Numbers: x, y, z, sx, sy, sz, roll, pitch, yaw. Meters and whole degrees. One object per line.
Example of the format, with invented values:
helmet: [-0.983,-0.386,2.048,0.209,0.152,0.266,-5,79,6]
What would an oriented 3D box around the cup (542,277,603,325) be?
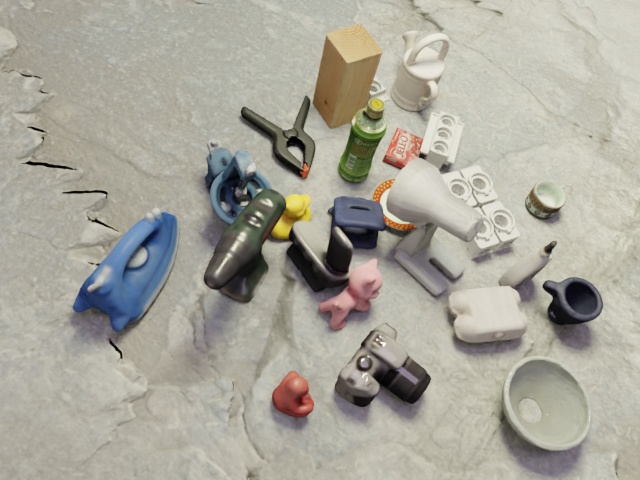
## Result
cup: [0.483,0.126,1.139,0.117,0.095,0.092,27,61,4]

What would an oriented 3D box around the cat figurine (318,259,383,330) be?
cat figurine: [0.066,0.096,1.064,0.128,0.117,0.067,-34,73,-24]

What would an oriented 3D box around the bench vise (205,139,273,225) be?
bench vise: [-0.169,-0.114,1.073,0.207,0.219,0.122,43,63,13]

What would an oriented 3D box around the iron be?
iron: [-0.328,0.023,1.015,0.118,0.141,0.258,25,61,3]

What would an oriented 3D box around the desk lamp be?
desk lamp: [0.216,-0.029,1.104,0.203,0.213,0.118,44,64,14]

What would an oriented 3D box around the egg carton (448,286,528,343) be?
egg carton: [0.325,0.146,1.114,0.150,0.069,0.107,-5,63,-13]

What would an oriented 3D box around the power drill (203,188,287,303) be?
power drill: [-0.134,0.027,1.011,0.075,0.208,0.230,25,61,4]

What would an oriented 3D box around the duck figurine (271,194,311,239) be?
duck figurine: [-0.060,-0.055,1.139,0.105,0.086,0.077,-33,72,-24]

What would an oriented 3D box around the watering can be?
watering can: [0.230,-0.403,1.316,0.101,0.194,0.172,-34,73,-24]

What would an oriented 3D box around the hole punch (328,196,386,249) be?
hole punch: [0.074,-0.047,1.156,0.109,0.091,0.101,6,61,-7]

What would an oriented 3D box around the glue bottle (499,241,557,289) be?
glue bottle: [0.419,0.045,1.126,0.078,0.173,0.037,-23,68,-21]

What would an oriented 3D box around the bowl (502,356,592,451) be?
bowl: [0.399,0.301,1.042,0.167,0.074,0.167,5,62,-8]

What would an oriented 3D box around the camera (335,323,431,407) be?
camera: [0.119,0.235,1.009,0.136,0.101,0.143,37,62,10]

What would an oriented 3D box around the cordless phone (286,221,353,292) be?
cordless phone: [0.010,0.004,1.064,0.094,0.185,0.147,-34,73,-24]

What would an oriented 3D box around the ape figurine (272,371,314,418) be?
ape figurine: [-0.042,0.258,0.972,0.076,0.092,0.078,0,62,-10]
